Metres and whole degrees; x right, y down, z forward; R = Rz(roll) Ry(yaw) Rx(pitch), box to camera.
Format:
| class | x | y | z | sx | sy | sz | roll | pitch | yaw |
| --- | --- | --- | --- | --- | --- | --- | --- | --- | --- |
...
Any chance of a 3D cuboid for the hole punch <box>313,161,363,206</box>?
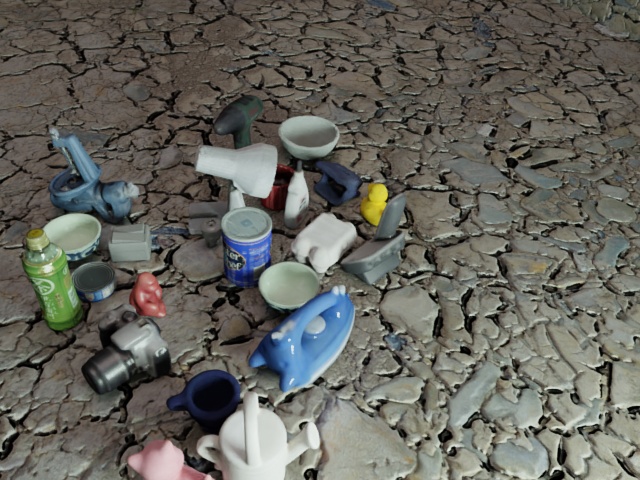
| class | x | y | z | sx | sy | sz | roll | pitch | yaw |
| --- | --- | --- | --- | --- | --- | --- | --- | --- | --- |
| hole punch | 0.046 | -0.157 | 1.440 | 0.101 | 0.091 | 0.108 | -27 | 52 | -31 |

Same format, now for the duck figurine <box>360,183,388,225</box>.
| class | x | y | z | sx | sy | sz | roll | pitch | yaw |
| --- | --- | --- | --- | --- | --- | --- | --- | --- | --- |
| duck figurine | 0.140 | -0.093 | 1.384 | 0.078 | 0.086 | 0.104 | -11 | 45 | -17 |

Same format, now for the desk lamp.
| class | x | y | z | sx | sy | sz | roll | pitch | yaw |
| --- | --- | --- | --- | --- | --- | --- | --- | --- | --- |
| desk lamp | -0.198 | -0.120 | 1.282 | 0.203 | 0.214 | 0.117 | -3 | 43 | -9 |

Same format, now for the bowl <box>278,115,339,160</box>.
| class | x | y | z | sx | sy | sz | roll | pitch | yaw |
| --- | --- | --- | --- | --- | --- | --- | --- | --- | --- |
| bowl | -0.032 | -0.268 | 1.563 | 0.167 | 0.075 | 0.167 | 3 | 43 | -3 |

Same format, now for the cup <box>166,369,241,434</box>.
| class | x | y | z | sx | sy | sz | roll | pitch | yaw |
| --- | --- | --- | --- | --- | --- | --- | --- | --- | --- |
| cup | -0.188 | 0.278 | 0.940 | 0.118 | 0.095 | 0.091 | -7 | 44 | -13 |

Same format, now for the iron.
| class | x | y | z | sx | sy | sz | roll | pitch | yaw |
| --- | --- | --- | --- | --- | --- | --- | --- | --- | --- |
| iron | -0.011 | 0.153 | 1.060 | 0.118 | 0.141 | 0.259 | 31 | 48 | 25 |

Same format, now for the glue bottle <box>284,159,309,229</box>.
| class | x | y | z | sx | sy | sz | roll | pitch | yaw |
| --- | --- | --- | --- | --- | --- | --- | --- | --- | --- |
| glue bottle | -0.052 | -0.111 | 1.318 | 0.037 | 0.173 | 0.078 | 18 | 44 | 14 |

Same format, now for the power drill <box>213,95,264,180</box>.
| class | x | y | z | sx | sy | sz | roll | pitch | yaw |
| --- | --- | --- | --- | --- | --- | --- | --- | --- | --- |
| power drill | -0.202 | -0.254 | 1.430 | 0.075 | 0.208 | 0.230 | 13 | 43 | 8 |

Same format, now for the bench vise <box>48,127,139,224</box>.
| class | x | y | z | sx | sy | sz | roll | pitch | yaw |
| --- | --- | --- | --- | --- | --- | --- | --- | --- | --- |
| bench vise | -0.510 | -0.151 | 1.277 | 0.207 | 0.220 | 0.121 | -2 | 43 | -8 |

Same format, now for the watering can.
| class | x | y | z | sx | sy | sz | roll | pitch | yaw |
| --- | --- | --- | --- | --- | --- | --- | --- | --- | --- |
| watering can | -0.092 | 0.299 | 0.854 | 0.173 | 0.194 | 0.100 | -15 | 46 | -21 |

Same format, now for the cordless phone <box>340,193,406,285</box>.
| class | x | y | z | sx | sy | sz | roll | pitch | yaw |
| --- | --- | --- | --- | --- | --- | --- | --- | --- | --- |
| cordless phone | 0.121 | -0.011 | 1.220 | 0.094 | 0.185 | 0.148 | 33 | 49 | 26 |

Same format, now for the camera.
| class | x | y | z | sx | sy | sz | roll | pitch | yaw |
| --- | --- | --- | --- | --- | --- | --- | --- | --- | --- |
| camera | -0.354 | 0.193 | 1.009 | 0.142 | 0.101 | 0.137 | 34 | 50 | 27 |

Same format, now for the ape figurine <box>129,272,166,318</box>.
| class | x | y | z | sx | sy | sz | roll | pitch | yaw |
| --- | --- | --- | --- | --- | --- | --- | --- | --- | --- |
| ape figurine | -0.336 | 0.101 | 1.117 | 0.076 | 0.092 | 0.078 | 11 | 43 | 6 |

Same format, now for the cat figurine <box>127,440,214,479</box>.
| class | x | y | z | sx | sy | sz | roll | pitch | yaw |
| --- | --- | --- | --- | --- | --- | --- | --- | --- | --- |
| cat figurine | -0.215 | 0.343 | 0.849 | 0.127 | 0.118 | 0.067 | 17 | 44 | 13 |

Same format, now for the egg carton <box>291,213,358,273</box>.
| class | x | y | z | sx | sy | sz | roll | pitch | yaw |
| --- | --- | --- | --- | --- | --- | --- | --- | --- | --- |
| egg carton | 0.012 | 0.005 | 1.277 | 0.107 | 0.069 | 0.150 | 27 | 47 | 21 |
